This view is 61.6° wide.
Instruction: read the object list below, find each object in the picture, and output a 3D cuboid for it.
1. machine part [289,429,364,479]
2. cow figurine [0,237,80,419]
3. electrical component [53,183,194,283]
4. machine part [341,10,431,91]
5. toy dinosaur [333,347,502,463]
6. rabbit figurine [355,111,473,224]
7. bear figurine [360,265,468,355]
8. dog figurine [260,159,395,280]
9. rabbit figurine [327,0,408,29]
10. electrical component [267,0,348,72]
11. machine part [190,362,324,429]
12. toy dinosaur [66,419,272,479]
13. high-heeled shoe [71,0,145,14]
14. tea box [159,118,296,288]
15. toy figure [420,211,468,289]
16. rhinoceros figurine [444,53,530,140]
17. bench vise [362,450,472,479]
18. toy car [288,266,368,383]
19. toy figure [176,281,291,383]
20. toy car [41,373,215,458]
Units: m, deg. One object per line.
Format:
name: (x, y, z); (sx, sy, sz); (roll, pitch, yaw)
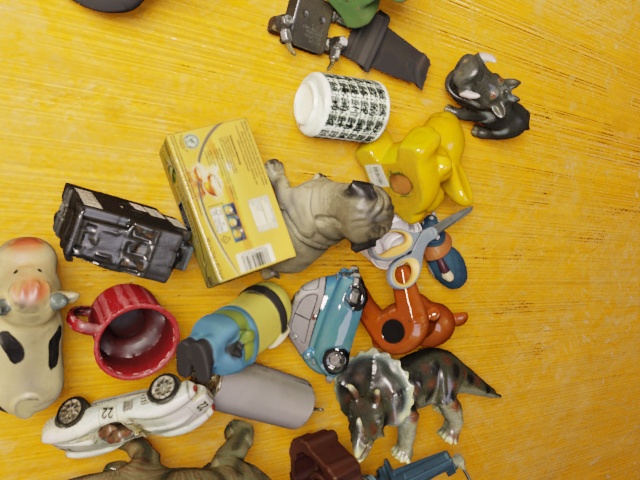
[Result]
machine part: (0.015, 0.384, 0.828); (0.056, 0.180, 0.179); (-13, 114, -31)
cow figurine: (-0.298, 0.089, 0.542); (0.085, 0.127, 0.194); (-3, 112, -35)
electrical component: (-0.205, -0.006, 0.572); (0.134, 0.115, 0.058); (18, 99, -34)
machine part: (0.093, -0.251, 0.716); (0.139, 0.039, 0.084); (19, 94, -35)
toy dinosaur: (0.174, 0.251, 0.916); (0.405, 0.131, 0.192); (-13, 115, -35)
rabbit figurine: (0.160, -0.112, 0.763); (0.173, 0.122, 0.162); (-49, 115, -35)
bear figurine: (0.150, 0.114, 0.857); (0.120, 0.132, 0.196); (-31, 165, 29)
dog figurine: (-0.004, -0.004, 0.654); (0.121, 0.191, 0.172); (0, 109, -32)
rabbit figurine: (0.043, -0.358, 0.612); (0.159, 0.121, 0.170); (27, 67, -25)
electrical component: (-0.010, -0.252, 0.645); (0.102, 0.045, 0.078); (15, 101, -35)
machine part: (-0.091, 0.211, 0.750); (0.243, 0.079, 0.079); (29, 91, -37)
toy dinosaur: (-0.119, 0.329, 0.676); (0.471, 0.199, 0.105); (5, 108, -20)
high-heeled shoe: (-0.185, -0.343, 0.504); (0.145, 0.086, 0.248); (-5, 94, 2)
tea box: (-0.106, -0.041, 0.608); (0.098, 0.068, 0.169); (-17, 87, -25)
toy figure: (0.193, 0.020, 0.866); (0.058, 0.064, 0.154); (-36, 125, 1)
rhinoceros figurine: (0.243, -0.202, 0.785); (0.190, 0.112, 0.073); (26, 95, -44)
bench vise: (0.140, 0.425, 0.937); (0.241, 0.129, 0.223); (-25, 129, -1)
toy car: (0.004, 0.110, 0.756); (0.103, 0.109, 0.161); (15, 102, -1)
toy figure: (-0.098, 0.111, 0.669); (0.180, 0.082, 0.089); (-19, 133, -58)
toy car: (-0.224, 0.210, 0.636); (0.202, 0.056, 0.073); (-15, 138, 5)
